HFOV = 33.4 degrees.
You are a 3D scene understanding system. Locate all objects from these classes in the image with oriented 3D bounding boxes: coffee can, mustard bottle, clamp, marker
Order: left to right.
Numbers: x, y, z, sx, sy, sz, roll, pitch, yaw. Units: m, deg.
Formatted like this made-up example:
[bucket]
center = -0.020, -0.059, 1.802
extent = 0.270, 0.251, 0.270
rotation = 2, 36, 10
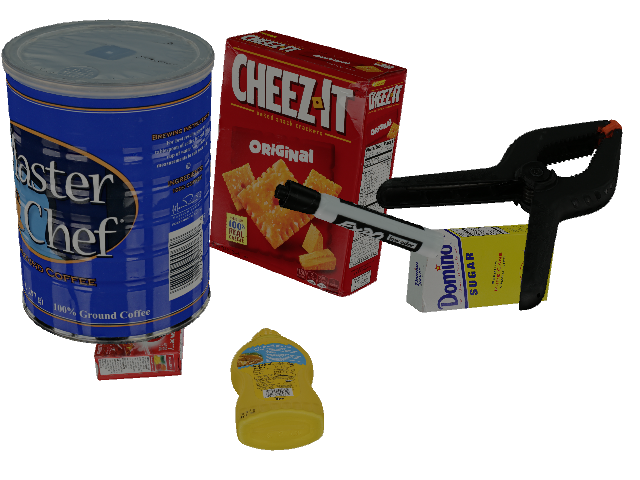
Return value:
[coffee can]
center = -0.107, -0.032, 0.555
extent = 0.103, 0.140, 0.103
rotation = 3, 28, -2
[mustard bottle]
center = -0.055, 0.160, 1.230
extent = 0.096, 0.058, 0.191
rotation = -4, 29, -6
[marker]
center = 0.026, -0.014, 0.705
extent = 0.121, 0.020, 0.020
rotation = 19, -7, -20
[clamp]
center = 0.173, -0.033, 0.843
extent = 0.209, 0.036, 0.165
rotation = -26, 50, -22

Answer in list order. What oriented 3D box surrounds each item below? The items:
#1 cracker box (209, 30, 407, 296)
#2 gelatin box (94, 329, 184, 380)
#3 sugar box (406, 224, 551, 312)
[cracker box]
center = -0.018, -0.072, 1.003
extent = 0.164, 0.214, 0.071
rotation = 21, 27, 29
[gelatin box]
center = -0.159, 0.085, 0.948
extent = 0.073, 0.030, 0.089
rotation = -3, 31, -3
[sugar box]
center = 0.192, 0.032, 1.277
extent = 0.176, 0.093, 0.048
rotation = -5, 20, -24
